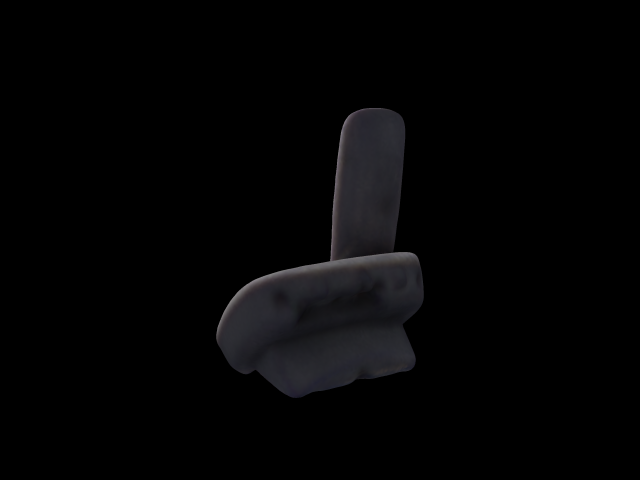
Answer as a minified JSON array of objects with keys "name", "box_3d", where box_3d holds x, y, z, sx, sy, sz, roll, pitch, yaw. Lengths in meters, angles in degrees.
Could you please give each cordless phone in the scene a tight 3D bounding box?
[{"name":"cordless phone","box_3d":[0.004,0.001,0.400,0.148,0.185,0.093,-7,11,-39]}]
